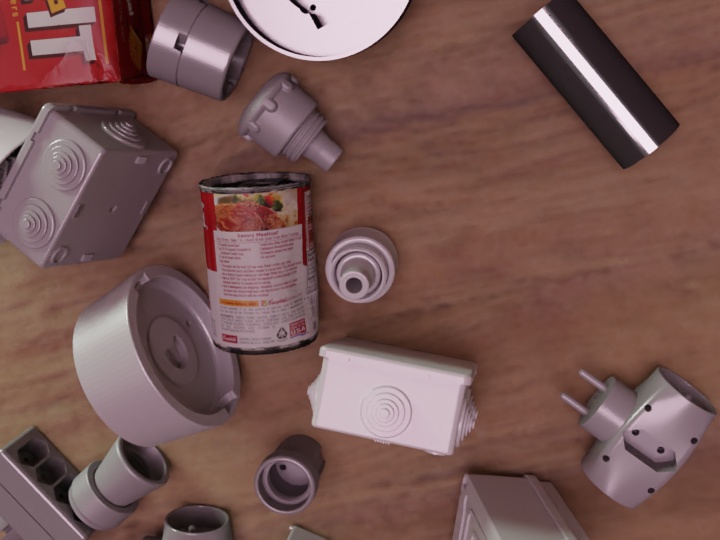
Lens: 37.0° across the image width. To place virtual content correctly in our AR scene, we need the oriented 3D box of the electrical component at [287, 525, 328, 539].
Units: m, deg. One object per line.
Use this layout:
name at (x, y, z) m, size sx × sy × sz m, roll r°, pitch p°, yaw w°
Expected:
electrical component at (-0.037, 0.221, 0.693) m, size 0.061 × 0.096 × 0.061 m, roll 23°, pitch 106°, yaw 4°

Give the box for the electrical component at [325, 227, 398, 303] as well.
electrical component at (0.000, 0.000, 0.652) m, size 0.043 × 0.062 × 0.043 m, roll 2°, pitch 107°, yaw 6°

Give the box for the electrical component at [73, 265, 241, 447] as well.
electrical component at (-0.131, 0.058, 0.671) m, size 0.060 × 0.108 × 0.108 m, roll -26°, pitch 97°, yaw 21°

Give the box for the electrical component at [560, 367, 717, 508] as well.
electrical component at (0.160, 0.091, 0.653) m, size 0.079 × 0.043 × 0.077 m, roll 36°, pitch 107°, yaw 2°

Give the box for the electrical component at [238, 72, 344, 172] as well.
electrical component at (-0.039, -0.085, 0.651) m, size 0.062 × 0.048 × 0.048 m, roll 38°, pitch 107°, yaw -7°

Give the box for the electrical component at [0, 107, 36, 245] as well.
electrical component at (-0.231, -0.055, 0.667) m, size 0.064 × 0.099 × 0.099 m, roll 24°, pitch 106°, yaw 11°

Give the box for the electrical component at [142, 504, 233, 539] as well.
electrical component at (-0.129, 0.202, 0.733) m, size 0.079 × 0.044 × 0.077 m, roll 6°, pitch 104°, yaw 9°

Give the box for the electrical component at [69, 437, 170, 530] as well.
electrical component at (-0.163, 0.143, 0.726) m, size 0.055 × 0.045 × 0.045 m, roll -43°, pitch 92°, yaw 17°

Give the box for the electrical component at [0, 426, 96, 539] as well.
electrical component at (-0.231, 0.167, 0.743) m, size 0.076 × 0.047 × 0.083 m, roll -43°, pitch 92°, yaw 16°

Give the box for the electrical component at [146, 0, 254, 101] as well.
electrical component at (-0.095, -0.133, 0.646) m, size 0.047 × 0.055 × 0.055 m, roll 23°, pitch 106°, yaw 1°

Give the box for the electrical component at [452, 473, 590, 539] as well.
electrical component at (0.097, 0.179, 0.647) m, size 0.057 × 0.113 × 0.078 m, roll 6°, pitch 104°, yaw -9°

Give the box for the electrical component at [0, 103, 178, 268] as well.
electrical component at (-0.167, -0.050, 0.656) m, size 0.048 × 0.100 × 0.099 m, roll 37°, pitch 107°, yaw 14°

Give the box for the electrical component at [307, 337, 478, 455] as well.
electrical component at (0.022, 0.075, 0.649) m, size 0.100 × 0.100 × 0.048 m, roll 11°, pitch 92°, yaw 8°

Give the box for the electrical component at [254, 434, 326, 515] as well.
electrical component at (-0.044, 0.131, 0.700) m, size 0.040 × 0.046 × 0.040 m, roll 2°, pitch 103°, yaw 10°
